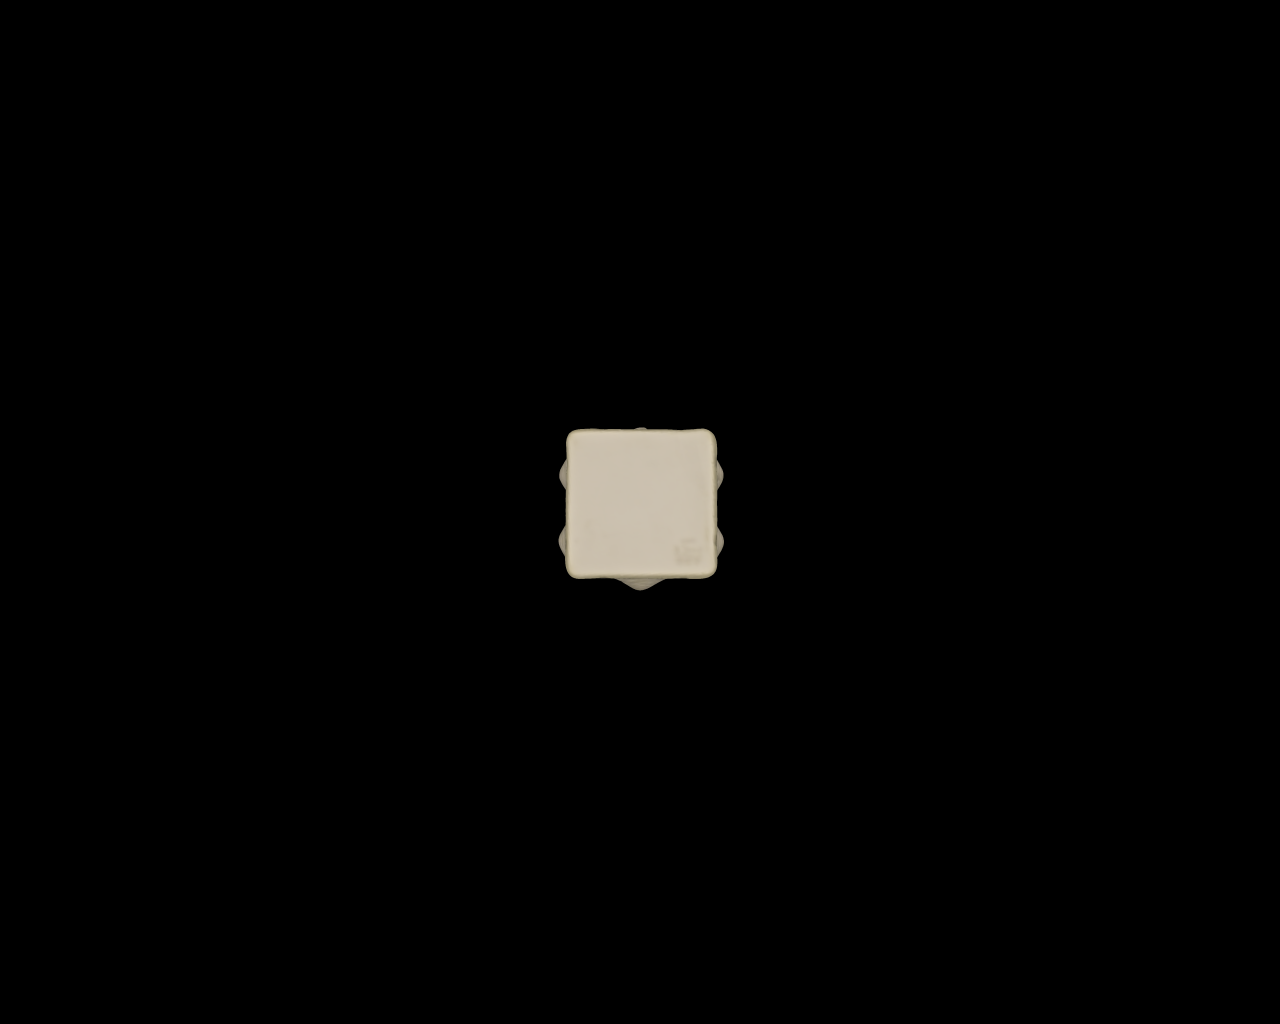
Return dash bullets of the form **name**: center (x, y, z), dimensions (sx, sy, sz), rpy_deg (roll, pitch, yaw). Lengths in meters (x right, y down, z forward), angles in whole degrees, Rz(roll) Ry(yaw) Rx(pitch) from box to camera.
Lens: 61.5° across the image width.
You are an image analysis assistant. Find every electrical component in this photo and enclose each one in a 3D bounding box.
- **electrical component**: center (0.001, -0.003, 0.650), dimensions (0.100, 0.099, 0.048), rpy_deg (0, -7, 0)
